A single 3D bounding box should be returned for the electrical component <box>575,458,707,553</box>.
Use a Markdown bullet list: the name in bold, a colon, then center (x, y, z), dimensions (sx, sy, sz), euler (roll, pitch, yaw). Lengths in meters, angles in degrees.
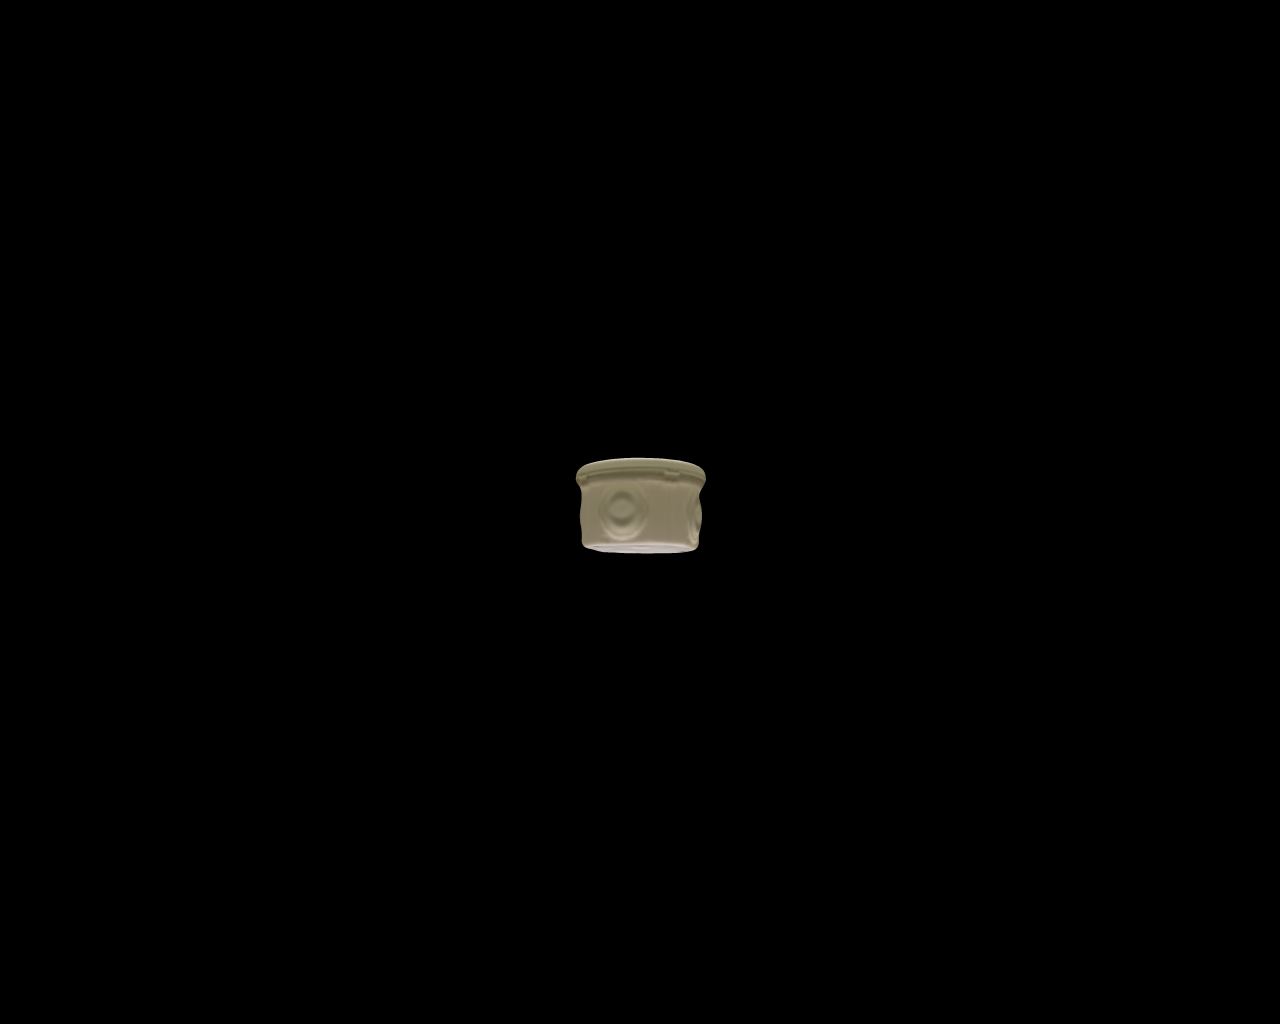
- **electrical component**: center (0.001, -0.003, 0.650), dimensions (0.080, 0.051, 0.080), euler (0, -7, 0)
